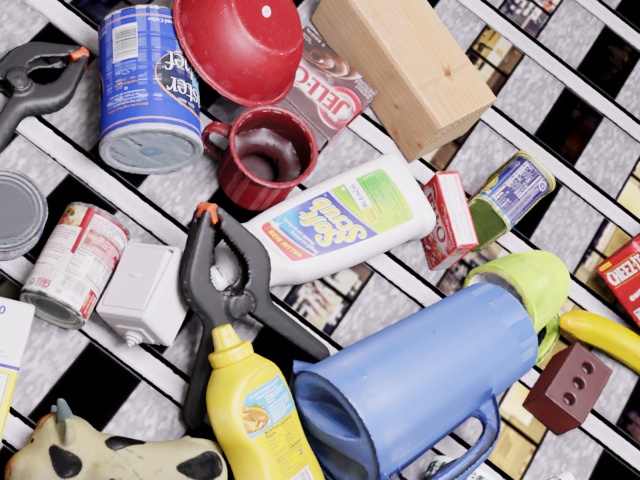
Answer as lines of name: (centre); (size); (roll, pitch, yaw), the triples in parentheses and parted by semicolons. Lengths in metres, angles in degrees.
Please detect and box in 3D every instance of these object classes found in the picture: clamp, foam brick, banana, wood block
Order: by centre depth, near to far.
clamp: (-0.072, 0.062, 1.024); (0.164, 0.036, 0.210); (-16, 105, -29)
clamp: (-0.314, -0.157, 1.070); (0.120, 0.039, 0.171); (49, 58, -2)
foam brick: (0.263, 0.158, 1.136); (0.053, 0.051, 0.078); (39, 61, -1)
banana: (0.336, 0.120, 1.169); (0.197, 0.069, 0.037); (31, 103, -13)
wood block: (0.092, -0.205, 1.204); (0.090, 0.090, 0.206); (-29, 80, -28)

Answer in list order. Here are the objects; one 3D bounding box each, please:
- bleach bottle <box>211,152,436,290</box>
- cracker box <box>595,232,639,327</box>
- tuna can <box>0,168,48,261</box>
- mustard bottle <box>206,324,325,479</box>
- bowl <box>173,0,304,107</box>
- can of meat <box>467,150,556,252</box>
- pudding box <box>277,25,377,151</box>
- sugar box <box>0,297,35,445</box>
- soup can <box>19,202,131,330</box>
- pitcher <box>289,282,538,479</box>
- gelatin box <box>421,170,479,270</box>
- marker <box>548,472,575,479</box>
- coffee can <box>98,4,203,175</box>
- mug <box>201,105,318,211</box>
bleach bottle: (-0.007, 0.001, 1.101); (0.250, 0.068, 0.102); (-28, 82, -24)
cracker box: (0.427, 0.076, 1.199); (0.163, 0.072, 0.214); (-27, 79, -45)
tuna can: (-0.305, -0.024, 1.020); (0.086, 0.034, 0.086); (7, 67, -17)
mustard bottle: (-0.057, 0.169, 0.979); (0.096, 0.058, 0.191); (-25, 96, -56)
bowl: (-0.070, -0.220, 1.094); (0.161, 0.055, 0.162); (21, 57, -36)
can of meat: (0.196, -0.039, 1.167); (0.057, 0.102, 0.083); (47, 64, 2)
pudding box: (-0.007, -0.168, 1.182); (0.113, 0.039, 0.090); (43, 62, 1)
sugar box: (-0.319, 0.133, 0.945); (0.093, 0.048, 0.176); (15, 61, -13)
soup can: (-0.231, 0.025, 1.007); (0.068, 0.069, 0.102); (26, 63, -8)
pitcher: (0.104, 0.143, 1.042); (0.242, 0.145, 0.149); (-27, 101, -30)
gelatin box: (0.133, -0.021, 1.151); (0.030, 0.073, 0.089); (-7, 71, -21)
marker: (0.209, 0.266, 1.091); (0.121, 0.020, 0.020); (-16, 75, -24)
coffee can: (-0.173, -0.151, 1.080); (0.102, 0.103, 0.140); (2, 68, -19)
mug: (-0.069, -0.085, 1.101); (0.117, 0.082, 0.093); (23, 63, -10)
